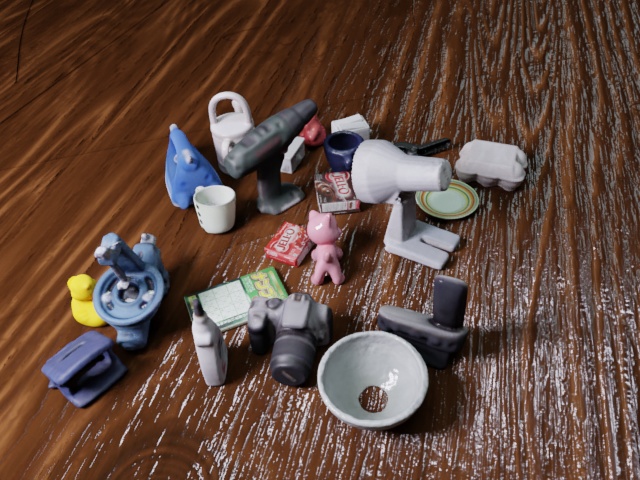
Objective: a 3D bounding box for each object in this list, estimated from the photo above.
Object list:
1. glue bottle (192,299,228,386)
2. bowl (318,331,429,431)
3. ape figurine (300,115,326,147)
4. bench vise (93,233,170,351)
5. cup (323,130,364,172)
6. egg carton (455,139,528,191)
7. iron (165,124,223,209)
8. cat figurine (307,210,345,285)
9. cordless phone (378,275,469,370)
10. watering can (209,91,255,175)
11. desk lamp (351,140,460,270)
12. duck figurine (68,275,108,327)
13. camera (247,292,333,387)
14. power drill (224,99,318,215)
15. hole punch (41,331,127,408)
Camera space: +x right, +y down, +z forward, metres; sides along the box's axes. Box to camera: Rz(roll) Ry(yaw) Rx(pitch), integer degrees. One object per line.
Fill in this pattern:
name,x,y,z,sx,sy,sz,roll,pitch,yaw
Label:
glue bottle,-0.178,0.154,0.903,0.037,0.173,0.078,-7,44,-2
bowl,0.080,0.226,0.877,0.167,0.075,0.167,-2,44,2
ape figurine,-0.024,-0.274,1.395,0.076,0.092,0.077,-7,44,-2
bench vise,-0.337,0.053,0.988,0.121,0.220,0.207,-14,44,-10
cup,0.057,-0.177,1.284,0.091,0.095,0.117,-9,44,-5
egg carton,0.378,-0.165,1.264,0.150,0.069,0.107,12,46,17
iron,-0.306,-0.187,1.292,0.119,0.142,0.257,-20,46,-15
cat figurine,0.010,0.004,1.083,0.067,0.118,0.127,-5,44,0
cordless phone,0.166,0.108,0.913,0.147,0.185,0.094,12,46,17
watering can,-0.201,-0.258,1.318,0.101,0.194,0.172,-13,44,-9
desk lamp,0.166,-0.078,1.086,0.202,0.214,0.118,21,49,24
duck figurine,-0.418,0.103,1.039,0.104,0.086,0.078,26,52,29
camera,-0.056,0.160,0.938,0.143,0.101,0.137,3,44,8
power drill,-0.090,-0.166,1.203,0.230,0.209,0.075,-34,51,-27
hole punch,-0.392,0.199,0.932,0.100,0.091,0.109,28,52,29
